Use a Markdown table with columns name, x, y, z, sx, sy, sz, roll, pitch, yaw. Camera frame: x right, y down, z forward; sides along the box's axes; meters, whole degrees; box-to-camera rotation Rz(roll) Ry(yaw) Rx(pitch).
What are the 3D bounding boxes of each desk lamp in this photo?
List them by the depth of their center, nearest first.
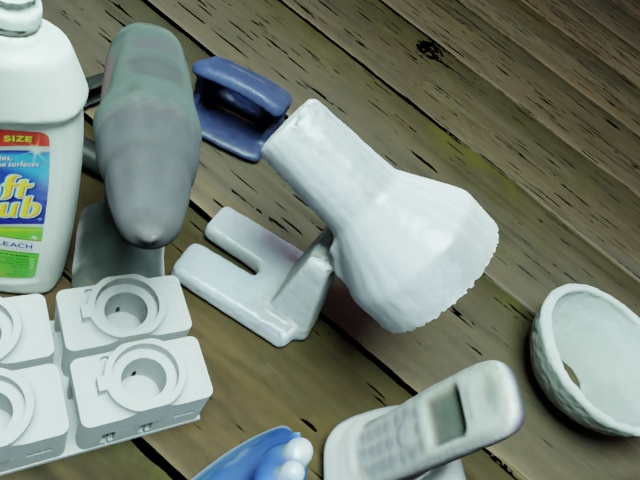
| name | x | y | z | sx | sy | sz | roll | pitch | yaw |
| --- | --- | --- | --- | --- | --- | --- | --- | --- | --- |
| desk lamp | 0.004 | 0.002 | 0.465 | 0.203 | 0.213 | 0.118 | 32 | 47 | -2 |

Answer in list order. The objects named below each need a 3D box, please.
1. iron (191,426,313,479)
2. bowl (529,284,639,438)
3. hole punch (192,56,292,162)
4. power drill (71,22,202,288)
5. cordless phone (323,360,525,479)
| name | x | y | z | sx | sy | sz | roll | pitch | yaw |
| --- | --- | --- | --- | --- | --- | --- | --- | --- | --- |
| iron | -0.056 | 0.195 | 0.331 | 0.118 | 0.141 | 0.259 | 33 | 47 | -1 |
| bowl | 0.282 | 0.134 | 0.603 | 0.168 | 0.074 | 0.167 | 14 | 50 | -17 |
| hole punch | -0.087 | -0.160 | 0.626 | 0.109 | 0.091 | 0.101 | 26 | 47 | -7 |
| power drill | -0.137 | -0.042 | 0.428 | 0.076 | 0.208 | 0.229 | 6 | 53 | -23 |
| cordless phone | 0.077 | 0.172 | 0.390 | 0.094 | 0.185 | 0.147 | 8 | 52 | -22 |
